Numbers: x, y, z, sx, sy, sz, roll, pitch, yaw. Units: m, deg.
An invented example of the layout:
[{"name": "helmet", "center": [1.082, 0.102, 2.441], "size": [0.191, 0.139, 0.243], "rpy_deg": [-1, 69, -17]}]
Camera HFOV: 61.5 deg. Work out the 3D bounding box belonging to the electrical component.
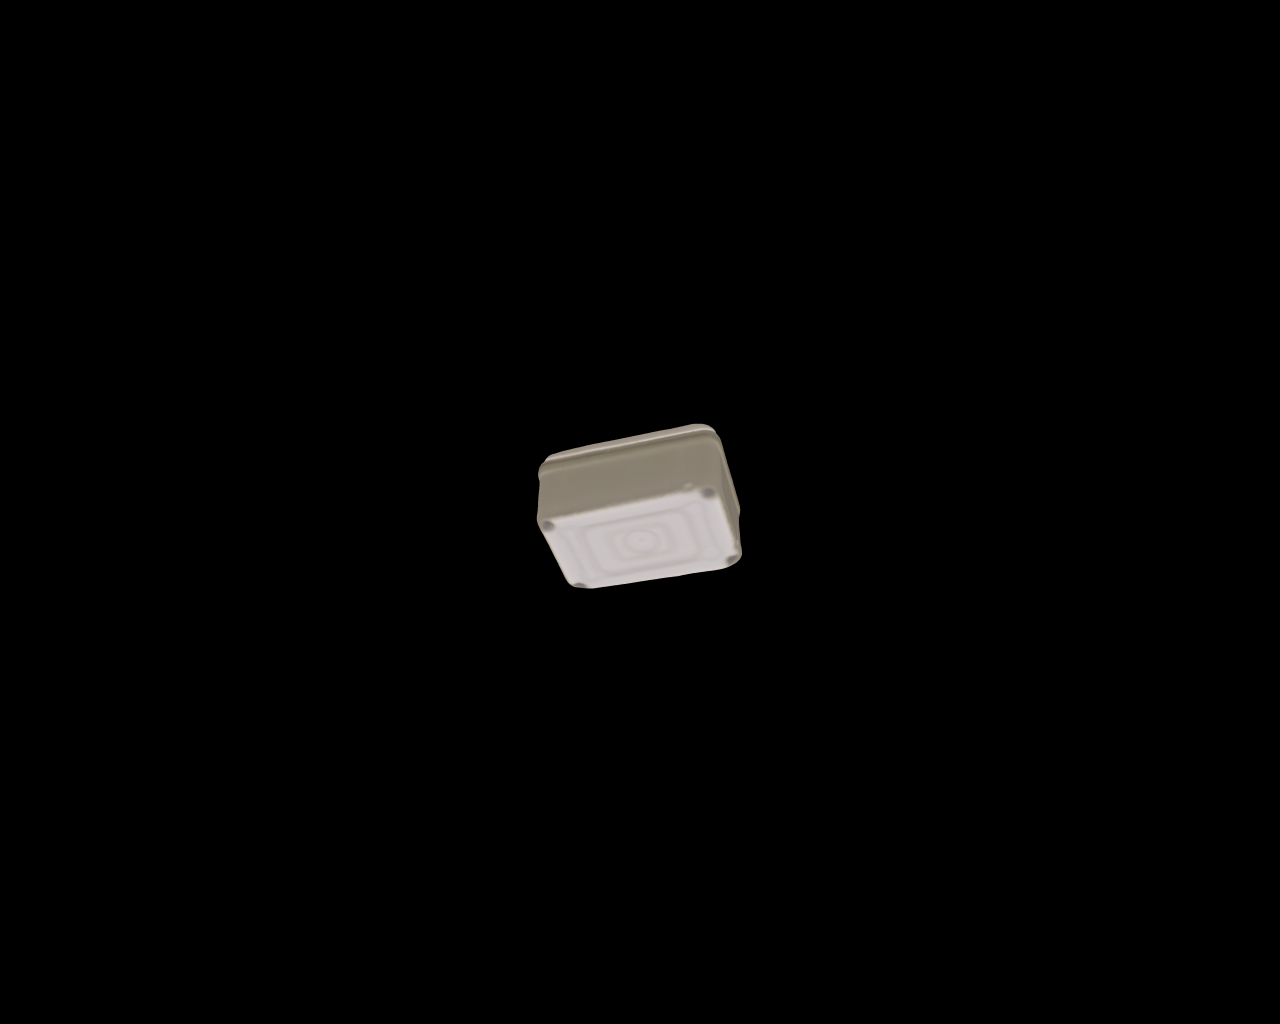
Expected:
[{"name": "electrical component", "center": [0.001, -0.003, 0.650], "size": [0.113, 0.057, 0.078], "rpy_deg": [-10, -43, 11]}]
